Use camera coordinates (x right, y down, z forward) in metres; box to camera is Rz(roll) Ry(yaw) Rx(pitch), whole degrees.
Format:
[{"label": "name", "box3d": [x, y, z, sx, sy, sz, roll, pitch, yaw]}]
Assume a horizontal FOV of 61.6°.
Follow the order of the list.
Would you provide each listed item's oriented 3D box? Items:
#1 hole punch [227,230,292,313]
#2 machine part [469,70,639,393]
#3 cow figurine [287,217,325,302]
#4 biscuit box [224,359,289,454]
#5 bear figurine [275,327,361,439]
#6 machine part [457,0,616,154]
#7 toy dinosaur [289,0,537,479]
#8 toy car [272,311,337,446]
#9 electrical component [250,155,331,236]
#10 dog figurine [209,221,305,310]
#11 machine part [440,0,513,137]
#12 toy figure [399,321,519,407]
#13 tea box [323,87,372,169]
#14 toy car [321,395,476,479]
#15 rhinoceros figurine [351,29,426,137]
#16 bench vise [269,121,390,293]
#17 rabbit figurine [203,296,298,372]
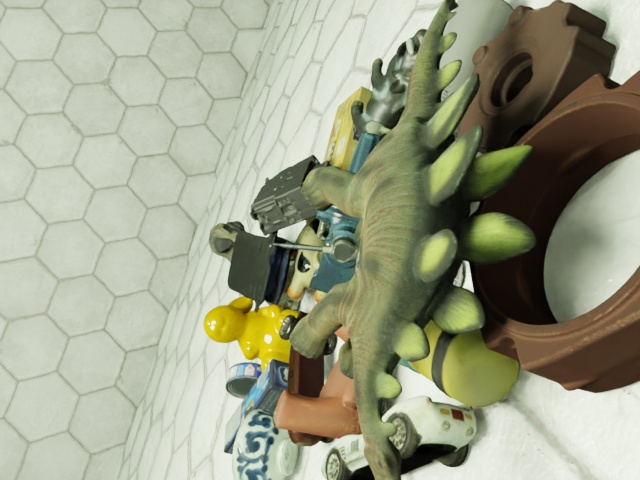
[{"label": "hole punch", "box3d": [-0.089, 0.048, 0.929, 0.116, 0.092, 0.142, 19, 95, 50]}, {"label": "machine part", "box3d": [0.204, -0.007, 0.398, 0.201, 0.087, 0.201, -51, 28, 45]}, {"label": "cow figurine", "box3d": [-0.002, -0.003, 0.924, 0.195, 0.085, 0.127, -87, 20, -46]}, {"label": "biscuit box", "box3d": [-0.098, 0.291, 0.916, 0.202, 0.063, 0.059, -57, 23, 30]}, {"label": "bear figurine", "box3d": [0.028, 0.137, 0.651, 0.120, 0.132, 0.196, 78, -160, -75]}, {"label": "machine part", "box3d": [0.214, -0.160, 0.563, 0.179, 0.056, 0.179, -51, 28, 41]}, {"label": "toy dinosaur", "box3d": [0.081, -0.038, 0.468, 0.199, 0.105, 0.471, -22, 54, 46]}, {"label": "toy car", "box3d": [-0.021, 0.195, 0.772, 0.053, 0.089, 0.202, -48, 30, 38]}, {"label": "electrical component", "box3d": [-0.038, -0.077, 0.865, 0.134, 0.058, 0.115, -22, 29, 23]}, {"label": "dog figurine", "box3d": [-0.127, 0.053, 1.037, 0.121, 0.190, 0.172, -63, 23, 18]}, {"label": "machine part", "box3d": [0.177, -0.213, 0.674, 0.243, 0.079, 0.079, -67, 20, 3]}, {"label": "toy figure", "box3d": [0.117, 0.101, 0.527, 0.180, 0.082, 0.089, 0, 89, 61]}, {"label": "tea box", "box3d": [0.060, -0.169, 0.945, 0.098, 0.068, 0.169, -18, 53, 64]}, {"label": "toy car", "box3d": [0.072, 0.210, 0.540, 0.201, 0.073, 0.056, -49, 32, 44]}, {"label": "rhinoceros figurine", "box3d": [0.112, -0.223, 0.796, 0.190, 0.073, 0.112, -56, 22, 36]}, {"label": "bench vise", "box3d": [0.045, -0.047, 0.738, 0.223, 0.129, 0.240, -5, -69, -75]}, {"label": "rabbit figurine", "box3d": [-0.127, 0.154, 0.967, 0.162, 0.173, 0.121, 36, 109, 65]}]
